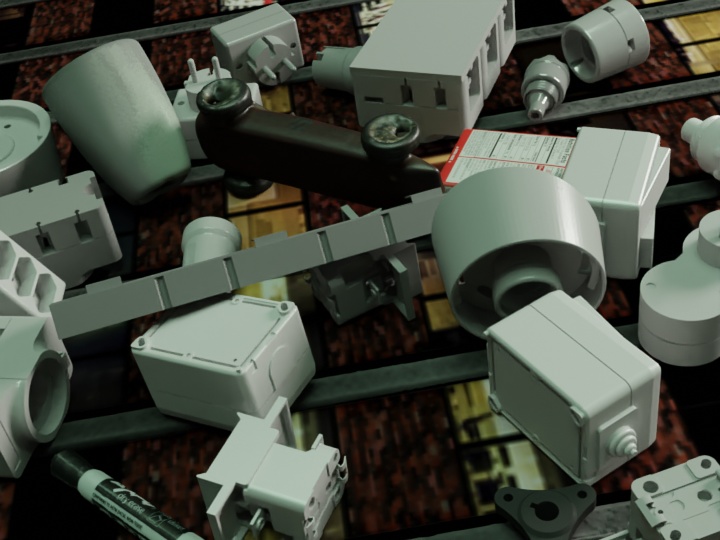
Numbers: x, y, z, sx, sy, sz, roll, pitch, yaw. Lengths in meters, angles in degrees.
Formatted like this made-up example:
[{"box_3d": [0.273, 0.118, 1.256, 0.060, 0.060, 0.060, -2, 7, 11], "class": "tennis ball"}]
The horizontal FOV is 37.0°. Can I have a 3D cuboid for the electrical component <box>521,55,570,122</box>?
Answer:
[{"box_3d": [0.140, -0.136, 0.823, 0.035, 0.035, 0.061, 6, 45, 18], "class": "electrical component"}]

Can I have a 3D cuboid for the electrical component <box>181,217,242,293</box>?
[{"box_3d": [-0.100, -0.006, 0.716, 0.040, 0.040, 0.046, -5, 46, 5], "class": "electrical component"}]

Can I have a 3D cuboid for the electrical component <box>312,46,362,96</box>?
[{"box_3d": [-0.011, -0.164, 0.883, 0.046, 0.040, 0.040, 14, 45, 34], "class": "electrical component"}]

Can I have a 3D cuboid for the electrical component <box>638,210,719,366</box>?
[{"box_3d": [0.217, -0.011, 0.631, 0.138, 0.073, 0.052, -36, 47, -28], "class": "electrical component"}]

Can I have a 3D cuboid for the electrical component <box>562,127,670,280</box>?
[{"box_3d": [0.160, -0.039, 0.684, 0.061, 0.061, 0.096, 8, 43, 20], "class": "electrical component"}]

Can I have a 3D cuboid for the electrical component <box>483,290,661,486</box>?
[{"box_3d": [0.119, 0.064, 0.572, 0.061, 0.061, 0.096, -28, 43, -20], "class": "electrical component"}]

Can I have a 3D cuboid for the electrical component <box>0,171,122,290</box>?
[{"box_3d": [-0.216, -0.021, 0.743, 0.089, 0.055, 0.050, -19, 41, -11], "class": "electrical component"}]

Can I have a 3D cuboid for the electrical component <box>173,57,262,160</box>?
[{"box_3d": [-0.114, -0.131, 0.834, 0.066, 0.076, 0.047, -4, 41, 7], "class": "electrical component"}]

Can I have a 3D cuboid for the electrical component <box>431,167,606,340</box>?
[{"box_3d": [0.094, -0.005, 0.631, 0.099, 0.099, 0.064, -7, 46, 3], "class": "electrical component"}]

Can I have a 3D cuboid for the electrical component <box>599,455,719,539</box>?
[{"box_3d": [0.151, 0.123, 0.496, 0.081, 0.063, 0.042, -18, 40, -9], "class": "electrical component"}]

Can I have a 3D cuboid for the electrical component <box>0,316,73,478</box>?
[{"box_3d": [-0.210, 0.073, 0.635, 0.056, 0.050, 0.089, 1, 41, 12], "class": "electrical component"}]

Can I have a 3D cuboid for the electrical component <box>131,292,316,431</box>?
[{"box_3d": [-0.083, 0.054, 0.630, 0.096, 0.061, 0.061, 9, 41, 30], "class": "electrical component"}]

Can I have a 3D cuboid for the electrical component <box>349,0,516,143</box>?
[{"box_3d": [0.062, -0.170, 0.856, 0.089, 0.061, 0.150, 9, 43, 20], "class": "electrical component"}]

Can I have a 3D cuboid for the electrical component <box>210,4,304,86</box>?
[{"box_3d": [-0.079, -0.181, 0.910, 0.066, 0.047, 0.076, -25, 43, -15], "class": "electrical component"}]

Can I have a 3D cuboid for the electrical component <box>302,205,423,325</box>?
[{"box_3d": [0.000, 0.000, 0.687, 0.064, 0.042, 0.081, -26, 42, -14], "class": "electrical component"}]

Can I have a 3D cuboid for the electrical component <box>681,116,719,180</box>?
[{"box_3d": [0.248, -0.086, 0.737, 0.048, 0.048, 0.062, -24, 35, -17], "class": "electrical component"}]

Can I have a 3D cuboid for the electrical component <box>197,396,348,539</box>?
[{"box_3d": [-0.044, 0.112, 0.564, 0.064, 0.042, 0.081, 12, 46, 21], "class": "electrical component"}]

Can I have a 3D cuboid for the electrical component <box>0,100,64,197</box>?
[{"box_3d": [-0.278, -0.074, 0.812, 0.108, 0.060, 0.108, -6, 40, 5], "class": "electrical component"}]

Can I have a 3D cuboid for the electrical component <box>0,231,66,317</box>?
[{"box_3d": [-0.244, 0.022, 0.697, 0.077, 0.065, 0.047, -30, 35, 21], "class": "electrical component"}]

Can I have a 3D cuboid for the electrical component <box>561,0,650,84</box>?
[{"box_3d": [0.192, -0.179, 0.849, 0.047, 0.055, 0.055, -26, 43, -14], "class": "electrical component"}]
